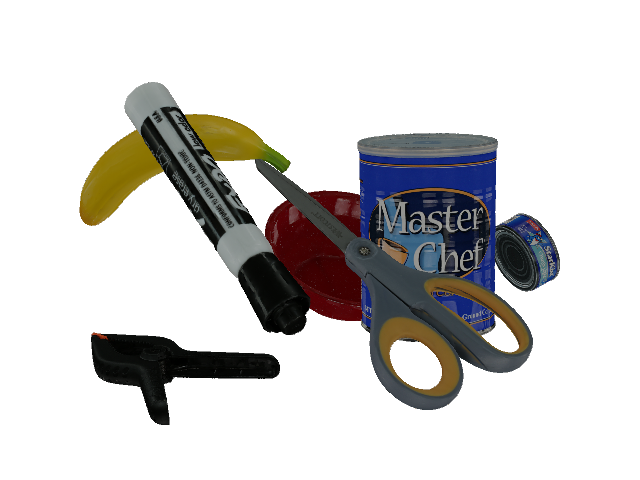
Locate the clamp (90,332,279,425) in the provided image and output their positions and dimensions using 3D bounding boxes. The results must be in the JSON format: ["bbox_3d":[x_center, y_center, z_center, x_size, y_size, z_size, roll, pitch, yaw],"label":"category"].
[{"bbox_3d":[-0.170,0.132,1.088,0.210,0.036,0.164,9,17,32],"label":"clamp"}]

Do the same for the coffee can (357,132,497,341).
[{"bbox_3d":[0.080,-0.005,0.796,0.103,0.140,0.103,-1,11,0],"label":"coffee can"}]

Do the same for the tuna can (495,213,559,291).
[{"bbox_3d":[0.233,0.014,1.222,0.033,0.086,0.086,-27,10,-20],"label":"tuna can"}]

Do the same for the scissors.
[{"bbox_3d":[0.020,0.024,0.594,0.202,0.016,0.096,29,52,18],"label":"scissors"}]

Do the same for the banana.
[{"bbox_3d":[-0.123,-0.058,0.825,0.198,0.069,0.037,-12,23,28],"label":"banana"}]

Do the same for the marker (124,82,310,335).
[{"bbox_3d":[-0.038,-0.013,0.387,0.020,0.020,0.121,0,44,-44],"label":"marker"}]

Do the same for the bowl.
[{"bbox_3d":[0.023,0.024,0.995,0.162,0.055,0.162,10,39,-8],"label":"bowl"}]
